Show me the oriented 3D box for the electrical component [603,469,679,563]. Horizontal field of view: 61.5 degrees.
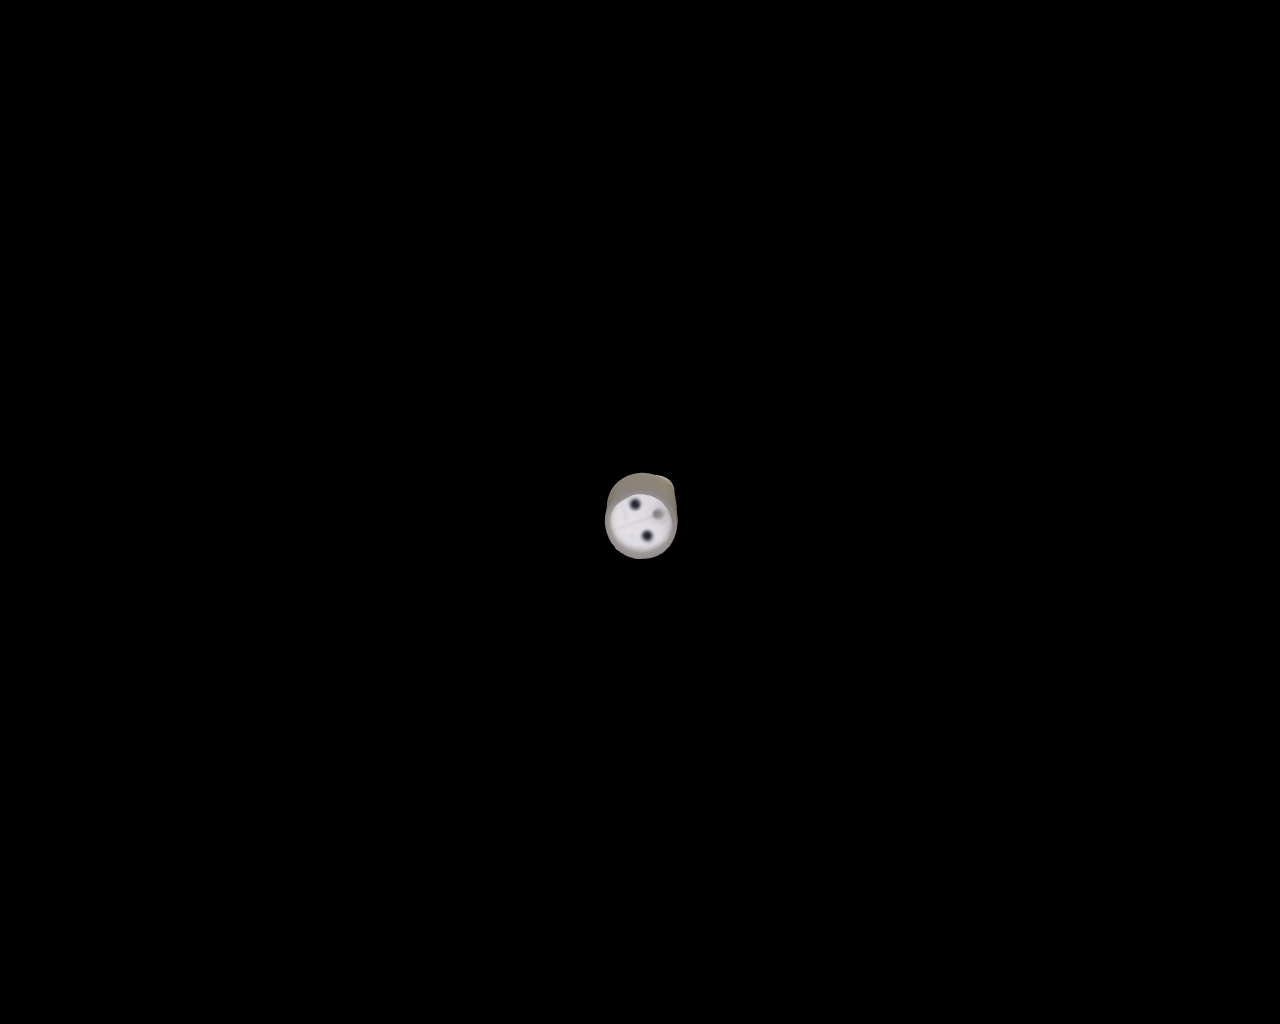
[{"bbox_3d":[0.001,-0.003,0.650,0.043,0.043,0.081,0,16,0],"label":"electrical component"}]
